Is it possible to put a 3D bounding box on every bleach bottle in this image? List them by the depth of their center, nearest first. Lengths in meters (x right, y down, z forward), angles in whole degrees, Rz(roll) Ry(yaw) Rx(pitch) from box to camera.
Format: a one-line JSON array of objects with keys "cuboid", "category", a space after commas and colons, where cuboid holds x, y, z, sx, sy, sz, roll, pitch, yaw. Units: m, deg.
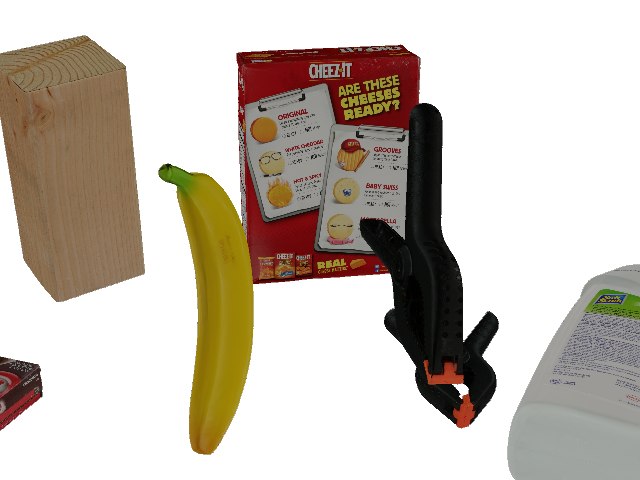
[{"cuboid": [0.201, 0.077, 0.685, 0.103, 0.068, 0.250, 14, 28, 22], "category": "bleach bottle"}]

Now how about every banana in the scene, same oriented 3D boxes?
[{"cuboid": [-0.072, 0.038, 0.691, 0.037, 0.198, 0.069, 10, 23, 40], "category": "banana"}]

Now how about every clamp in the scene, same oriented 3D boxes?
[{"cuboid": [0.078, 0.010, 0.823, 0.036, 0.210, 0.165, 1, -42, -15], "category": "clamp"}, {"cuboid": [0.140, 0.120, 1.069, 0.120, 0.039, 0.171, -8, 35, -9], "category": "clamp"}]

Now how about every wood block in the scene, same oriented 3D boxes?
[{"cuboid": [-0.221, -0.062, 0.945, 0.090, 0.206, 0.090, -19, 37, -28], "category": "wood block"}]

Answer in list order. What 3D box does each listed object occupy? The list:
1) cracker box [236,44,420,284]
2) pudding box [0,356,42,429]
[{"cuboid": [0.006, -0.072, 1.013, 0.164, 0.214, 0.072, -4, 21, -10], "category": "cracker box"}, {"cuboid": [-0.320, 0.136, 0.952, 0.114, 0.039, 0.090, 7, 22, 20], "category": "pudding box"}]
